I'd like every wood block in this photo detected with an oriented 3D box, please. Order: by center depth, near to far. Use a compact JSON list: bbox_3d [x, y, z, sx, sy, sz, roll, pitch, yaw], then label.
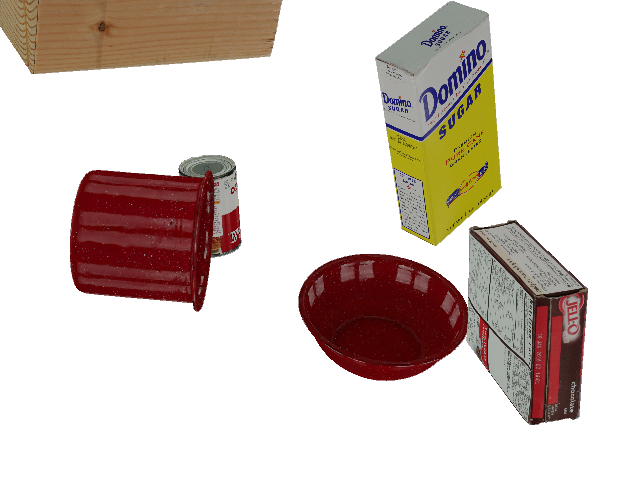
[{"bbox_3d":[-0.141,-0.199,0.855,0.205,0.091,0.090,-10,42,-31],"label":"wood block"}]

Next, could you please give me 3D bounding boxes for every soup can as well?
[{"bbox_3d":[-0.129,-0.041,1.244,0.068,0.102,0.068,-1,28,0],"label":"soup can"}]

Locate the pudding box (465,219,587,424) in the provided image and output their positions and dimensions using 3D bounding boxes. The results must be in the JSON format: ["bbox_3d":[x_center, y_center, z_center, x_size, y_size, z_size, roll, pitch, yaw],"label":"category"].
[{"bbox_3d":[0.128,0.049,0.678,0.039,0.090,0.113,-7,24,-13],"label":"pudding box"}]

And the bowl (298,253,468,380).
[{"bbox_3d":[0.057,0.082,1.015,0.162,0.055,0.162,4,37,-3],"label":"bowl"}]

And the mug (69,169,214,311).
[{"bbox_3d":[-0.115,-0.007,0.709,0.081,0.093,0.117,5,19,0],"label":"mug"}]

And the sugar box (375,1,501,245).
[{"bbox_3d":[0.099,-0.091,0.856,0.048,0.176,0.093,30,58,34],"label":"sugar box"}]
